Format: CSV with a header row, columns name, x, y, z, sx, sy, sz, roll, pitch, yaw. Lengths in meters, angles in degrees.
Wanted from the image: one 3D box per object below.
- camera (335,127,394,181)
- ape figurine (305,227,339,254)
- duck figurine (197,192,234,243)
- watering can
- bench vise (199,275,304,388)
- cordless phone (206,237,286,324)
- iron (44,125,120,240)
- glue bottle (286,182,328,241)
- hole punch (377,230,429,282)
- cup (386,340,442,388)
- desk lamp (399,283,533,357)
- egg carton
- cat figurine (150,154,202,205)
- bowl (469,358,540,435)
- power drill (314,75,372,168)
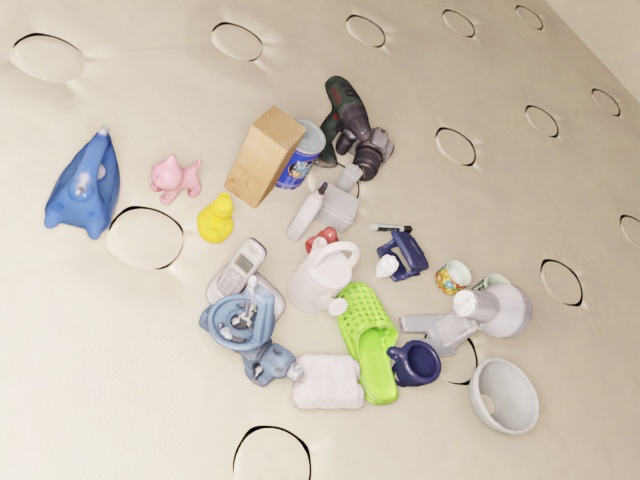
name,x,y,z,sx,sy,sz,roll,pitch,yaw
camera,0.115,-0.229,1.469,0.143,0.100,0.137,27,49,-9
ape figurine,0.012,0.004,1.256,0.078,0.092,0.076,12,53,-20
duck figurine,-0.208,-0.051,1.181,0.078,0.086,0.104,20,51,-15
watering can,0.017,0.068,1.146,0.101,0.193,0.172,-18,68,-36
bench vise,-0.100,0.152,1.007,0.207,0.219,0.121,28,49,-8
cordless phone,-0.122,0.086,1.065,0.147,0.185,0.094,38,49,1
iron,-0.431,-0.136,1.083,0.119,0.141,0.258,15,52,-18
glue bottle,-0.020,-0.071,1.237,0.037,0.173,0.078,30,49,-6
hole punch,0.203,0.029,1.342,0.101,0.091,0.108,-13,65,-34
cup,0.173,0.257,1.164,0.118,0.095,0.092,24,50,-12
desk lamp,0.313,0.170,1.221,0.204,0.213,0.118,2,57,-27
egg carton,0.012,0.270,1.085,0.151,0.069,0.107,6,55,-24
cat figurine,-0.295,-0.131,1.169,0.128,0.117,0.067,-27,73,-38
bowl,0.381,0.343,1.229,0.168,0.074,0.167,14,52,-19
power drill,0.045,-0.274,1.391,0.076,0.208,0.229,1,58,-27
